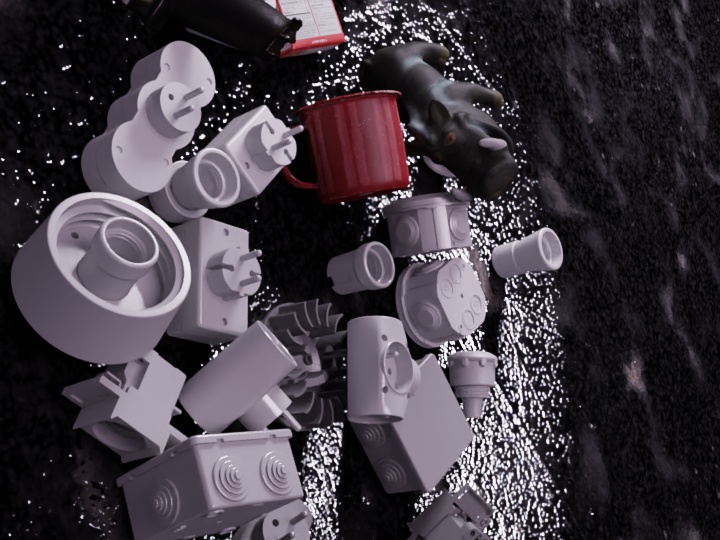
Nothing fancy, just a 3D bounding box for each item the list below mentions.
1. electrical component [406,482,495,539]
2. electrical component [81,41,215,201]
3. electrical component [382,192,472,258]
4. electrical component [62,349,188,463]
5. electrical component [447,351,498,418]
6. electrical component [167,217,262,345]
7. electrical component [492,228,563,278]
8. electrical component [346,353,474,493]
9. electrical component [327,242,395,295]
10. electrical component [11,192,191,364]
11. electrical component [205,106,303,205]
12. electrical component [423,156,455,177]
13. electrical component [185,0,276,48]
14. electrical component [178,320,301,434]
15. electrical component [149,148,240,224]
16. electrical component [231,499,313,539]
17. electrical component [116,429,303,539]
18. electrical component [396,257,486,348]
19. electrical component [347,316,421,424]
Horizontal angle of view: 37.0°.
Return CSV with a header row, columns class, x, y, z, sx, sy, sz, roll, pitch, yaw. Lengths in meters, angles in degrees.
class,x,y,z,sx,sy,sz,roll,pitch,yaw
electrical component,0.079,0.226,0.909,0.081,0.064,0.042,-44,117,-1
electrical component,-0.140,-0.111,0.773,0.052,0.074,0.138,45,47,-30
electrical component,0.062,-0.041,0.982,0.080,0.080,0.051,-6,87,-50
electrical component,-0.151,0.088,0.718,0.081,0.042,0.063,44,44,-31
electrical component,0.105,0.108,1.008,0.048,0.048,0.062,11,76,-47
electrical component,-0.098,0.005,0.780,0.047,0.076,0.083,18,64,-45
electrical component,0.169,-0.014,1.107,0.044,0.065,0.044,20,62,-44
electrical component,0.042,0.133,0.921,0.100,0.048,0.099,-40,107,-48
electrical component,0.000,0.000,0.919,0.040,0.046,0.040,19,64,-45
electrical component,-0.161,-0.001,0.692,0.108,0.060,0.108,25,40,-24
electrical component,-0.076,-0.095,0.839,0.047,0.077,0.065,56,43,-21
electrical component,0.092,-0.125,1.065,0.055,0.055,0.047,43,52,-31
electrical component,-0.093,-0.218,0.863,0.066,0.077,0.047,9,70,-48
electrical component,-0.075,0.090,0.762,0.079,0.077,0.043,49,-1,-2
electrical component,-0.122,-0.061,0.790,0.045,0.055,0.045,20,63,-44
electrical component,-0.061,0.191,0.758,0.043,0.079,0.077,42,46,-6
electrical component,-0.098,0.145,0.716,0.100,0.100,0.048,5,61,-48
electrical component,0.074,0.029,0.992,0.080,0.051,0.080,20,63,-44
electrical component,0.022,0.083,0.850,0.079,0.044,0.077,23,61,-52
